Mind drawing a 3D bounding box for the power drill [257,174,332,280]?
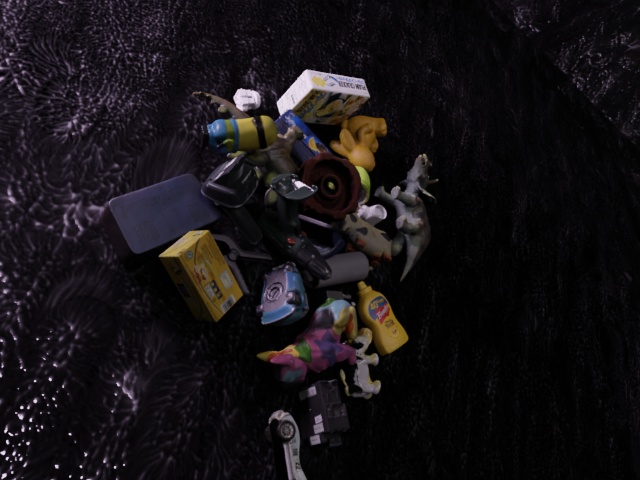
[{"bbox_3d":[-0.050,-0.037,1.231,0.086,0.207,0.232,-35,53,-30],"label":"power drill"}]

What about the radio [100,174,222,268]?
[{"bbox_3d":[-0.337,-0.048,1.144,0.229,0.073,0.131,-30,85,-44],"label":"radio"}]

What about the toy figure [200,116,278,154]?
[{"bbox_3d":[-0.188,-0.245,1.256,0.180,0.089,0.082,-3,74,-21],"label":"toy figure"}]

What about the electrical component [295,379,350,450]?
[{"bbox_3d":[0.005,0.373,1.144,0.058,0.115,0.134,3,65,-31],"label":"electrical component"}]

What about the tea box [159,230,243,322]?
[{"bbox_3d":[-0.243,0.075,1.108,0.098,0.068,0.169,-46,122,-43],"label":"tea box"}]

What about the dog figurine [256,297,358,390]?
[{"bbox_3d":[-0.028,0.229,1.193,0.219,0.109,0.191,-1,91,-33],"label":"dog figurine"}]

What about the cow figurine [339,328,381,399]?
[{"bbox_3d":[0.086,0.290,1.286,0.098,0.068,0.167,11,60,-26],"label":"cow figurine"}]

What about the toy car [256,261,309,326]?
[{"bbox_3d":[-0.077,0.135,1.231,0.102,0.109,0.162,48,27,-39],"label":"toy car"}]

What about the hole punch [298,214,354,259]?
[{"bbox_3d":[-0.003,-0.004,1.340,0.115,0.142,0.092,11,95,-60],"label":"hole punch"}]

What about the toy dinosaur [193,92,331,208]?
[{"bbox_3d":[-0.125,-0.215,1.373,0.471,0.105,0.198,49,51,1],"label":"toy dinosaur"}]

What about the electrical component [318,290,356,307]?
[{"bbox_3d":[0.043,0.161,1.333,0.102,0.045,0.078,14,61,-31],"label":"electrical component"}]

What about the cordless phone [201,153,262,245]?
[{"bbox_3d":[-0.173,-0.091,1.230,0.184,0.089,0.147,57,29,-21],"label":"cordless phone"}]

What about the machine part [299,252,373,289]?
[{"bbox_3d":[0.039,0.074,1.357,0.243,0.079,0.079,-7,71,-38],"label":"machine part"}]

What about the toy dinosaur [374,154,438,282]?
[{"bbox_3d":[0.271,-0.050,1.579,0.192,0.131,0.405,14,65,-31],"label":"toy dinosaur"}]

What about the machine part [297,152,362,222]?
[{"bbox_3d":[0.020,-0.131,1.348,0.179,0.056,0.179,6,77,-28],"label":"machine part"}]

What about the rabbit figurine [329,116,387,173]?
[{"bbox_3d":[0.119,-0.280,1.577,0.162,0.122,0.173,14,60,-26],"label":"rabbit figurine"}]

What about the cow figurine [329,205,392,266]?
[{"bbox_3d":[0.109,-0.023,1.456,0.195,0.085,0.127,28,51,-26],"label":"cow figurine"}]

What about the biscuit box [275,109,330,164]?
[{"bbox_3d":[-0.043,-0.263,1.485,0.202,0.063,0.059,46,46,-8],"label":"biscuit box"}]

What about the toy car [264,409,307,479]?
[{"bbox_3d":[-0.065,0.445,1.080,0.056,0.073,0.202,2,66,-33],"label":"toy car"}]

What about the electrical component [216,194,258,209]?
[{"bbox_3d":[-0.217,-0.106,1.281,0.119,0.048,0.075,-9,72,-41],"label":"electrical component"}]
